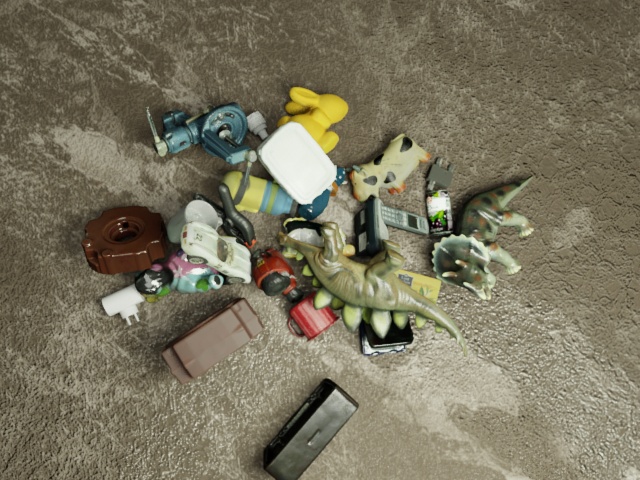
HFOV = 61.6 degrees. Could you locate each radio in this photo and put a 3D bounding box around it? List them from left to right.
[{"bbox_3d":[-0.024,0.413,1.175,0.073,0.131,0.229,44,82,-4],"label":"radio"}]

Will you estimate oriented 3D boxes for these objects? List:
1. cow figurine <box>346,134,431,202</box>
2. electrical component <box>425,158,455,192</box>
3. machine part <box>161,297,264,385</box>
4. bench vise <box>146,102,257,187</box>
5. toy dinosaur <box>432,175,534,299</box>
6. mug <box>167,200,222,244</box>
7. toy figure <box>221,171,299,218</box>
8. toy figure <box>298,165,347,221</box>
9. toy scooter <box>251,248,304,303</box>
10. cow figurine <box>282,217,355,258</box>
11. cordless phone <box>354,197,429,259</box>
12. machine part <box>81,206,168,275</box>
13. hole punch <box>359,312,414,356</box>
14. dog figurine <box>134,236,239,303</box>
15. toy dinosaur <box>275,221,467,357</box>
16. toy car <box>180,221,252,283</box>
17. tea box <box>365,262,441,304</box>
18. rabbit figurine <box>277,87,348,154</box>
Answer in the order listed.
[{"bbox_3d":[0.150,-0.167,1.262,0.127,0.085,0.195,43,84,-10],"label":"cow figurine"},{"bbox_3d":[0.293,-0.153,1.307,0.063,0.021,0.094,26,70,-7],"label":"electrical component"},{"bbox_3d":[-0.222,0.203,1.122,0.201,0.201,0.087,-32,90,-9],"label":"machine part"},{"bbox_3d":[-0.232,-0.219,1.155,0.223,0.128,0.241,-23,47,-36],"label":"bench vise"},{"bbox_3d":[0.380,-0.028,1.250,0.192,0.131,0.405,32,62,-18],"label":"toy dinosaur"},{"bbox_3d":[-0.274,-0.033,1.160,0.109,0.107,0.080,-11,81,-50],"label":"mug"},{"bbox_3d":[-0.134,-0.105,1.211,0.180,0.089,0.082,16,56,-4],"label":"toy figure"},{"bbox_3d":[0.006,-0.113,1.241,0.058,0.064,0.154,24,60,22],"label":"toy figure"},{"bbox_3d":[-0.103,0.065,1.179,0.075,0.183,0.135,-34,67,6],"label":"toy scooter"},{"bbox_3d":[-0.002,-0.003,1.239,0.167,0.068,0.098,2,80,-9],"label":"cow figurine"},{"bbox_3d":[0.177,-0.010,1.251,0.184,0.088,0.146,12,60,-23],"label":"cordless phone"},{"bbox_3d":[-0.409,-0.004,1.133,0.179,0.056,0.179,1,41,-1],"label":"machine part"},{"bbox_3d":[0.148,0.207,1.247,0.142,0.092,0.116,-5,58,-6],"label":"hole punch"},{"bbox_3d":[-0.294,0.070,1.176,0.219,0.191,0.108,-16,92,25],"label":"dog figurine"},{"bbox_3d":[0.108,0.096,1.134,0.472,0.105,0.198,23,109,12],"label":"toy dinosaur"},{"bbox_3d":[-0.200,0.028,1.074,0.056,0.201,0.073,-20,57,26],"label":"toy car"},{"bbox_3d":[0.180,0.103,1.243,0.170,0.098,0.068,14,86,-9],"label":"tea box"},{"bbox_3d":[-0.012,-0.277,1.245,0.162,0.122,0.173,40,68,5],"label":"rabbit figurine"}]
